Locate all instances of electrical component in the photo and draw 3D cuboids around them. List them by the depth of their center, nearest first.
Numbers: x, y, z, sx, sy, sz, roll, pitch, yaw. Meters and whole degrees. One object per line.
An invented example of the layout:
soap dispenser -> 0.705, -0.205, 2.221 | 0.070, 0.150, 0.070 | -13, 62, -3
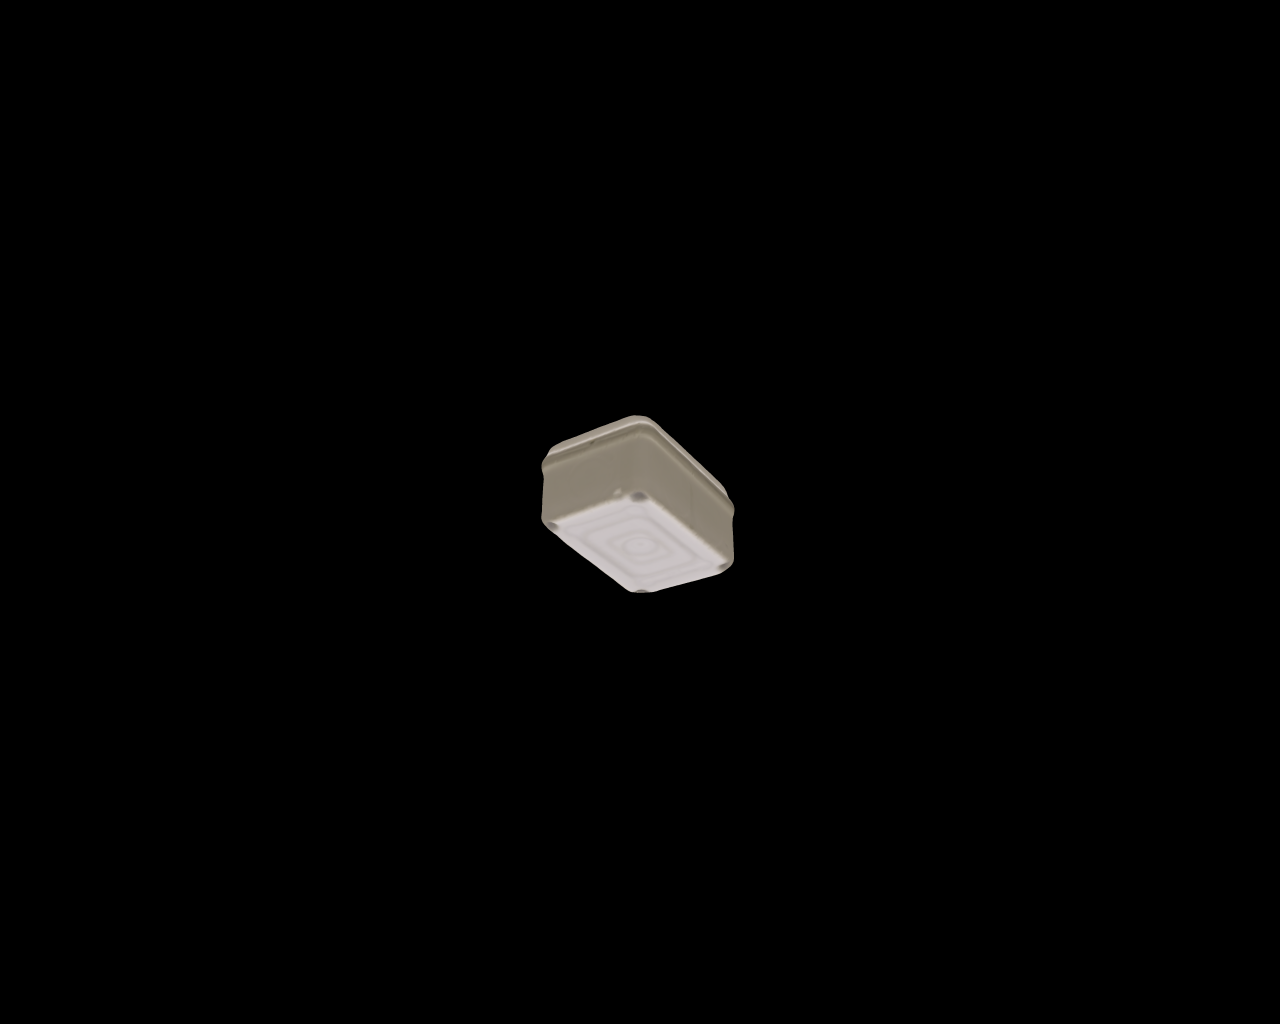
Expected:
electrical component -> 0.001, -0.003, 0.650 | 0.078, 0.057, 0.113 | -18, -35, 27
